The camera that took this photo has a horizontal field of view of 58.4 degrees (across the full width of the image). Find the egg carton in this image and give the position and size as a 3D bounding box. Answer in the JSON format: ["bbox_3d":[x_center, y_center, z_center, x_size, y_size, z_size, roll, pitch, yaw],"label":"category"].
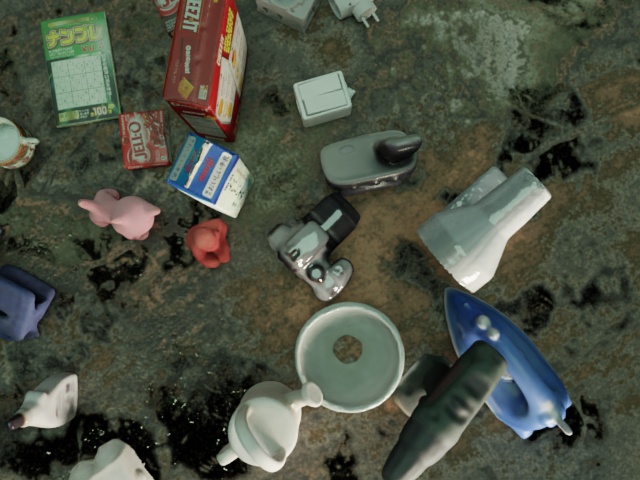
[{"bbox_3d":[-0.309,0.390,0.885,0.107,0.069,0.150,-37,88,-1],"label":"egg carton"}]

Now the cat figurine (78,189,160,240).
[{"bbox_3d":[-0.305,-0.040,0.878,0.128,0.117,0.067,17,88,1],"label":"cat figurine"}]

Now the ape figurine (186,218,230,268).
[{"bbox_3d":[-0.174,0.001,0.889,0.076,0.092,0.078,29,88,1],"label":"ape figurine"}]

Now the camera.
[{"bbox_3d":[0.008,0.003,0.886,0.137,0.101,0.143,-45,88,-2],"label":"camera"}]

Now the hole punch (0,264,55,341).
[{"bbox_3d":[-0.485,0.100,0.885,0.108,0.091,0.101,27,88,1],"label":"hole punch"}]

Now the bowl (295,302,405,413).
[{"bbox_3d":[0.045,0.178,0.892,0.167,0.074,0.167,0,88,0],"label":"bowl"}]

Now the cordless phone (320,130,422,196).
[{"bbox_3d":[0.075,-0.127,0.849,0.147,0.185,0.094,-16,88,-1],"label":"cordless phone"}]

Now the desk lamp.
[{"bbox_3d":[0.235,-0.027,0.831,0.203,0.213,0.118,-43,88,-2],"label":"desk lamp"}]

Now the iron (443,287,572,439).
[{"bbox_3d":[0.278,0.179,0.859,0.118,0.141,0.258,-37,88,-1],"label":"iron"}]

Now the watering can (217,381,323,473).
[{"bbox_3d":[-0.076,0.267,0.828,0.101,0.194,0.173,31,88,1],"label":"watering can"}]

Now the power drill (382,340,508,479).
[{"bbox_3d":[0.164,0.237,0.823,0.075,0.208,0.230,42,88,2],"label":"power drill"}]

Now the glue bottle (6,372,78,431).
[{"bbox_3d":[-0.408,0.246,0.838,0.037,0.173,0.078,2,88,0],"label":"glue bottle"}]
